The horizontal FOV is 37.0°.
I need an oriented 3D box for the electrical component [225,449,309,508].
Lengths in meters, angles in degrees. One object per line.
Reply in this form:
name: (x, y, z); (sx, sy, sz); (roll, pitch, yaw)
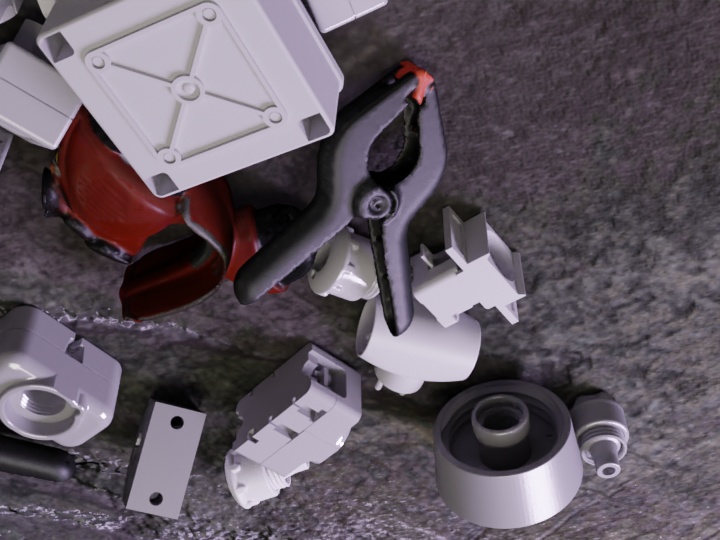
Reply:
electrical component: (-0.071, 0.155, 0.837); (0.062, 0.048, 0.048); (-19, 129, 6)

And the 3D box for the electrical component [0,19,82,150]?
electrical component: (-0.175, -0.111, 0.588); (0.047, 0.083, 0.075); (31, 85, -25)

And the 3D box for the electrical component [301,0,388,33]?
electrical component: (-0.002, -0.173, 0.552); (0.077, 0.047, 0.065); (-25, 130, -1)

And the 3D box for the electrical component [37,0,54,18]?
electrical component: (-0.142, -0.180, 0.538); (0.056, 0.050, 0.089); (-8, 131, 6)

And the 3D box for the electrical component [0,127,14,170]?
electrical component: (-0.242, -0.056, 0.633); (0.047, 0.065, 0.076); (25, 126, -22)

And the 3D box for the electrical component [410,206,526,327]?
electrical component: (0.069, 0.002, 0.710); (0.064, 0.042, 0.081); (-28, 126, 25)

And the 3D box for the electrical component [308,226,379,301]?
electrical component: (0.000, 0.000, 0.705); (0.062, 0.048, 0.048); (20, 128, -29)

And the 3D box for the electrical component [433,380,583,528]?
electrical component: (0.104, 0.125, 0.777); (0.108, 0.108, 0.060); (-9, 125, 6)

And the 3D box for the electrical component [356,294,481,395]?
electrical component: (0.034, 0.060, 0.756); (0.077, 0.044, 0.079); (14, 129, -13)

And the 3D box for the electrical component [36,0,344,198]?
electrical component: (-0.080, -0.103, 0.526); (0.109, 0.056, 0.108); (-18, 130, 20)

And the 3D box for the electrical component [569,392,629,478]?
electrical component: (0.181, 0.126, 0.807); (0.043, 0.062, 0.043); (-1, 131, -1)

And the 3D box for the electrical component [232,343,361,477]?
electrical component: (-0.043, 0.105, 0.790); (0.056, 0.050, 0.089); (34, 122, -26)

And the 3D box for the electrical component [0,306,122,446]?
electrical component: (-0.219, 0.079, 0.755); (0.054, 0.059, 0.095); (-34, 124, 25)

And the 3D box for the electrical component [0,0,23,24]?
electrical component: (-0.250, -0.155, 0.530); (0.150, 0.089, 0.061); (-3, 131, 0)
